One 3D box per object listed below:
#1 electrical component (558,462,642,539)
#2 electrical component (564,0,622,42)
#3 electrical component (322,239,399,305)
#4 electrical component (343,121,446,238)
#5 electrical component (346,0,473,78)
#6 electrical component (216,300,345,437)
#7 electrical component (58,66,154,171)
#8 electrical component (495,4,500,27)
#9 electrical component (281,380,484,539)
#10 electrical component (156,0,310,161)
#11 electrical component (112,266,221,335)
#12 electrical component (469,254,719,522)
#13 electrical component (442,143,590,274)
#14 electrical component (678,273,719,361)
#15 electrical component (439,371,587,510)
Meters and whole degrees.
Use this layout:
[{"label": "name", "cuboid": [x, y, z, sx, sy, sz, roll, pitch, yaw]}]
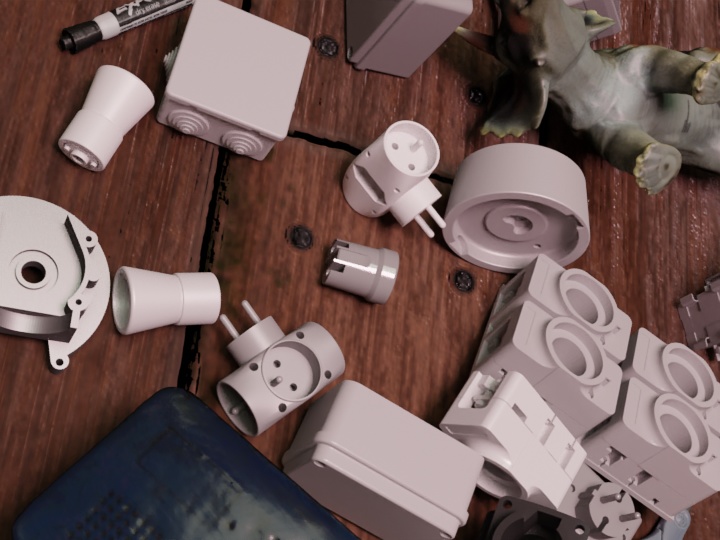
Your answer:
[{"label": "electrical component", "cuboid": [0.167, 0.171, 0.757, 0.066, 0.077, 0.047, 44, 60, -3]}, {"label": "electrical component", "cuboid": [0.190, -0.235, 0.914, 0.061, 0.096, 0.061, -14, 72, 18]}, {"label": "electrical component", "cuboid": [0.000, 0.000, 0.770, 0.046, 0.040, 0.040, 16, 65, -11]}, {"label": "electrical component", "cuboid": [0.033, -0.058, 0.784, 0.043, 0.077, 0.079, -38, 89, -31]}, {"label": "electrical component", "cuboid": [0.036, -0.222, 0.829, 0.056, 0.109, 0.108, 8, 68, -24]}, {"label": "electrical component", "cuboid": [-0.063, 0.057, 0.717, 0.077, 0.044, 0.079, -34, 87, -30]}, {"label": "electrical component", "cuboid": [-0.174, -0.100, 0.729, 0.044, 0.044, 0.065, 31, 66, -10]}, {"label": "electrical component", "cuboid": [0.133, -0.223, 0.913, 0.044, 0.044, 0.065, 1, 66, -24]}, {"label": "electrical component", "cuboid": [0.013, 0.131, 0.703, 0.113, 0.078, 0.057, 31, 59, -10]}, {"label": "electrical component", "cuboid": [-0.092, -0.136, 0.774, 0.100, 0.048, 0.099, 20, 64, -16]}, {"label": "electrical component", "cuboid": [-0.125, 0.019, 0.706, 0.065, 0.044, 0.044, -1, 71, -29]}, {"label": "electrical component", "cuboid": [0.183, 0.083, 0.790, 0.186, 0.060, 0.105, 35, 43, -8]}, {"label": "electrical component", "cuboid": [0.118, -0.051, 0.805, 0.108, 0.108, 0.060, 20, 58, -16]}, {"label": "electrical component", "cuboid": [0.313, 0.027, 0.851, 0.063, 0.121, 0.078, -5, 73, -22]}, {"label": "electrical component", "cuboid": [0.103, 0.119, 0.733, 0.089, 0.050, 0.055, 49, 60, -23]}]
